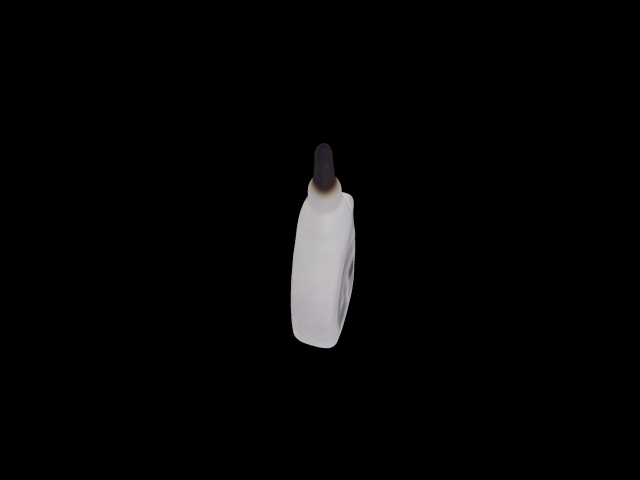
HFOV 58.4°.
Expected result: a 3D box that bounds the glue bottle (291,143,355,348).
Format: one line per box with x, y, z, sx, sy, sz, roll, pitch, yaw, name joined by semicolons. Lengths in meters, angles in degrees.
0.004;0.001;0.400;0.037;0.173;0.078;12;50;10;glue bottle
